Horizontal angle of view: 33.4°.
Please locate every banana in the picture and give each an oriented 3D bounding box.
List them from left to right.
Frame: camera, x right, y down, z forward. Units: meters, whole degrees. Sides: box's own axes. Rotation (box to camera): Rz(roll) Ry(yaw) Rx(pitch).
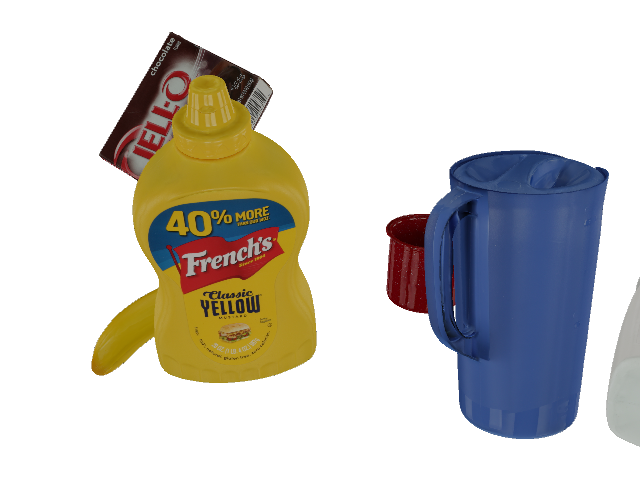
[{"bbox_3d":[-0.137,0.073,0.984,0.198,0.069,0.037,-19,24,14],"label":"banana"}]

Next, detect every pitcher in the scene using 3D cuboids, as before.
[{"bbox_3d":[0.170,0.050,0.941,0.149,0.243,0.145,2,20,10],"label":"pitcher"}]

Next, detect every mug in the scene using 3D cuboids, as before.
[{"bbox_3d":[0.127,0.028,1.160,0.117,0.081,0.093,7,26,9],"label":"mug"}]

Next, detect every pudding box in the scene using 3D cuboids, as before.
[{"bbox_3d":[-0.101,-0.088,0.806,0.090,0.113,0.039,30,-2,23],"label":"pudding box"}]

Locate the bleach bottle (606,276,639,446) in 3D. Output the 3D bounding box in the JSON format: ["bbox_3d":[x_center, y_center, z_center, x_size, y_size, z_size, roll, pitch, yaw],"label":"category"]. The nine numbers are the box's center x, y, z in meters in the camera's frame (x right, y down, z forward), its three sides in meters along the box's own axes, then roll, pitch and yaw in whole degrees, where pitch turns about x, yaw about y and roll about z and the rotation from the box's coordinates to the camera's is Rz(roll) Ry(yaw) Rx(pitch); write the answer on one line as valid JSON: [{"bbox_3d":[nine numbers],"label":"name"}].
[{"bbox_3d":[0.267,0.066,0.754,0.103,0.068,0.250,11,22,20],"label":"bleach bottle"}]

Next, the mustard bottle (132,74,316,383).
[{"bbox_3d":[-0.053,-0.005,0.593,0.096,0.192,0.058,-4,39,-2],"label":"mustard bottle"}]
